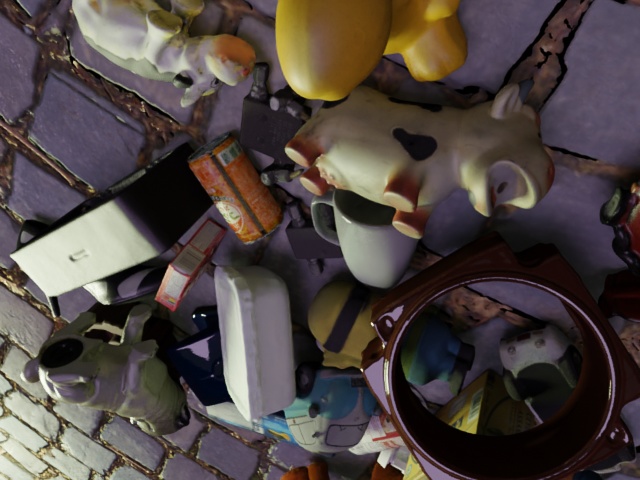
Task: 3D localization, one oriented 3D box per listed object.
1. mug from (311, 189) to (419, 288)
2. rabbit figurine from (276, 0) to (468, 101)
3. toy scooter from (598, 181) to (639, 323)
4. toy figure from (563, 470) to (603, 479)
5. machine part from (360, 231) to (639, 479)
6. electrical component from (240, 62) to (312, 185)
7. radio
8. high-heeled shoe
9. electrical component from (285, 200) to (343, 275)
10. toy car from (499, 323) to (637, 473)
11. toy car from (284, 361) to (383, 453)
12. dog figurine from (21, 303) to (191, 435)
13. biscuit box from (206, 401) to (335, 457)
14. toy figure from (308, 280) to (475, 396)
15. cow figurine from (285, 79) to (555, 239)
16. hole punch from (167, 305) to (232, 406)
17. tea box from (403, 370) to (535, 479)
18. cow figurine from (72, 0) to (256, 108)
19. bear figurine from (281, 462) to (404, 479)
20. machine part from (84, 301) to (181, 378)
[{"bbox_3d":[0.045,-0.005,0.510,0.110,0.081,0.107,6,137,15],"label":"mug"},{"bbox_3d":[0.031,-0.156,0.338,0.122,0.173,0.162,19,135,17],"label":"rabbit figurine"},{"bbox_3d":[0.274,0.013,0.418,0.135,0.075,0.183,-18,120,37],"label":"toy scooter"},{"bbox_3d":[0.264,0.285,0.642,0.155,0.064,0.057,-7,84,25],"label":"toy figure"},{"bbox_3d":[0.152,0.111,0.475,0.201,0.087,0.201,-33,89,12],"label":"machine part"},{"bbox_3d":[-0.040,-0.102,0.499,0.078,0.045,0.102,25,132,5],"label":"electrical component"},{"bbox_3d":[-0.223,-0.020,0.594,0.230,0.131,0.073,-17,116,35],"label":"radio"},{"bbox_3d":[-0.296,0.019,0.723,0.249,0.086,0.145,-14,88,14],"label":"high-heeled shoe"},{"bbox_3d":[-0.001,-0.002,0.573,0.063,0.021,0.093,-1,124,26],"label":"electrical component"},{"bbox_3d":[0.259,0.171,0.559,0.073,0.056,0.201,-27,111,31],"label":"toy car"},{"bbox_3d":[0.005,0.202,0.647,0.109,0.103,0.161,11,153,-32],"label":"toy car"},{"bbox_3d":[-0.266,0.197,0.695,0.172,0.121,0.190,-6,123,-7],"label":"dog figurine"},{"bbox_3d":[-0.062,0.237,0.760,0.203,0.063,0.059,11,128,18],"label":"biscuit box"},{"bbox_3d":[0.075,0.099,0.577,0.180,0.082,0.089,17,119,19],"label":"toy figure"},{"bbox_3d":[0.084,-0.072,0.422,0.195,0.127,0.085,24,166,29],"label":"cow figurine"},{"bbox_3d":[-0.123,0.150,0.708,0.116,0.092,0.142,-13,114,29],"label":"hole punch"},{"bbox_3d":[0.170,0.240,0.626,0.068,0.098,0.169,31,134,3],"label":"tea box"},{"bbox_3d":[-0.140,-0.171,0.479,0.167,0.068,0.098,35,138,2],"label":"cow figurine"},{"bbox_3d":[0.062,0.362,0.777,0.196,0.120,0.132,-31,65,13],"label":"bear figurine"},{"bbox_3d":[-0.287,0.165,0.819,0.180,0.056,0.179,14,131,16],"label":"machine part"}]
